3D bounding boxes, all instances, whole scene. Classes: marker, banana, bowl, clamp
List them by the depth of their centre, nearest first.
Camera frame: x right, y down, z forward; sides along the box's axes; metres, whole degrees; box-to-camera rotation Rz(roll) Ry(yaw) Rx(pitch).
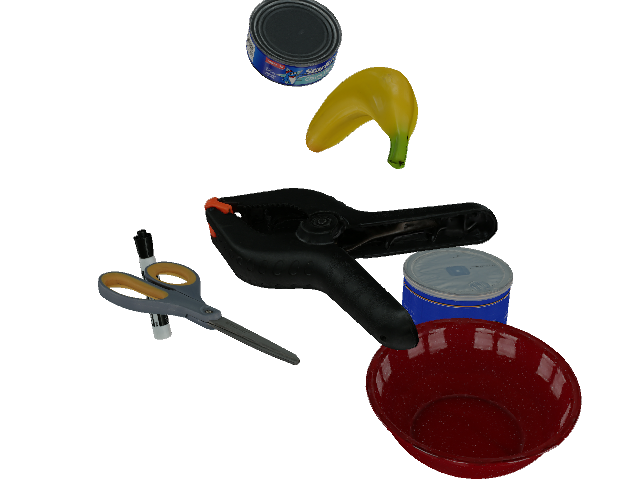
[{"bbox_3d":[0.004,0.010,0.603,0.172,0.039,0.120,5,31,22],"label":"clamp"},{"bbox_3d":[0.030,-0.095,0.790,0.037,0.069,0.198,30,-1,-17],"label":"banana"},{"bbox_3d":[0.114,0.129,0.818,0.162,0.055,0.162,0,35,0],"label":"bowl"},{"bbox_3d":[-0.178,0.047,1.131,0.020,0.121,0.020,-8,18,2],"label":"marker"}]

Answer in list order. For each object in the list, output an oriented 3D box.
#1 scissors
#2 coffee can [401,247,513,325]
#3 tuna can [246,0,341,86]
[{"bbox_3d":[-0.091,0.056,0.898,0.202,0.016,0.096,15,24,18],"label":"scissors"},{"bbox_3d":[0.127,0.090,1.028,0.103,0.140,0.103,1,25,-1],"label":"coffee can"},{"bbox_3d":[-0.025,-0.184,0.984,0.086,0.086,0.034,0,-32,-12],"label":"tuna can"}]
